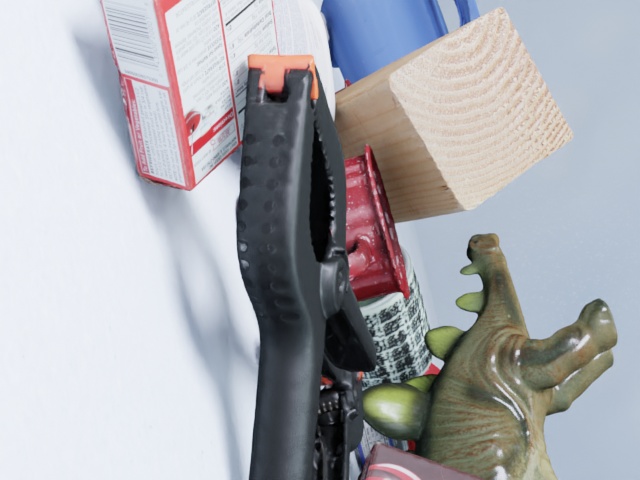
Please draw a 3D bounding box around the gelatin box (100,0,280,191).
[{"bbox_3d":[-0.048,-0.075,0.424,0.073,0.030,0.089,-50,147,-40],"label":"gelatin box"}]

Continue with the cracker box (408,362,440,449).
[{"bbox_3d":[0.131,0.226,0.971,0.213,0.072,0.164,40,31,-43],"label":"cracker box"}]

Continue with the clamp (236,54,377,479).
[{"bbox_3d":[-0.009,0.026,0.457,0.164,0.036,0.210,-68,156,-52],"label":"clamp"}]

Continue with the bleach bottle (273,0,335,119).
[{"bbox_3d":[-0.049,-0.116,0.548,0.250,0.068,0.102,32,47,-76],"label":"bleach bottle"}]

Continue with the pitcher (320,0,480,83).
[{"bbox_3d":[0.095,-0.178,1.117,0.149,0.145,0.243,92,-14,-52],"label":"pitcher"}]

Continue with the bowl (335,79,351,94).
[{"bbox_3d":[0.022,-0.065,0.992,0.162,0.055,0.162,-15,90,-82],"label":"bowl"}]

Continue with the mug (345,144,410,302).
[{"bbox_3d":[0.001,0.003,0.612,0.117,0.081,0.093,-85,159,-69],"label":"mug"}]

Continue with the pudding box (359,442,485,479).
[{"bbox_3d":[0.068,0.173,0.589,0.039,0.113,0.090,110,0,-52],"label":"pudding box"}]

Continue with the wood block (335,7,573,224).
[{"bbox_3d":[0.058,-0.069,0.699,0.091,0.090,0.206,59,-19,-8],"label":"wood block"}]

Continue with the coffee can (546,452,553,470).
[{"bbox_3d":[0.111,0.221,0.783,0.102,0.140,0.103,-14,90,-82],"label":"coffee can"}]

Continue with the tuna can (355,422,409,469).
[{"bbox_3d":[0.047,0.155,0.851,0.086,0.034,0.086,-15,90,-82],"label":"tuna can"}]

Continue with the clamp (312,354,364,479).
[{"bbox_3d":[0.005,0.104,0.627,0.171,0.039,0.120,17,69,-77],"label":"clamp"}]
